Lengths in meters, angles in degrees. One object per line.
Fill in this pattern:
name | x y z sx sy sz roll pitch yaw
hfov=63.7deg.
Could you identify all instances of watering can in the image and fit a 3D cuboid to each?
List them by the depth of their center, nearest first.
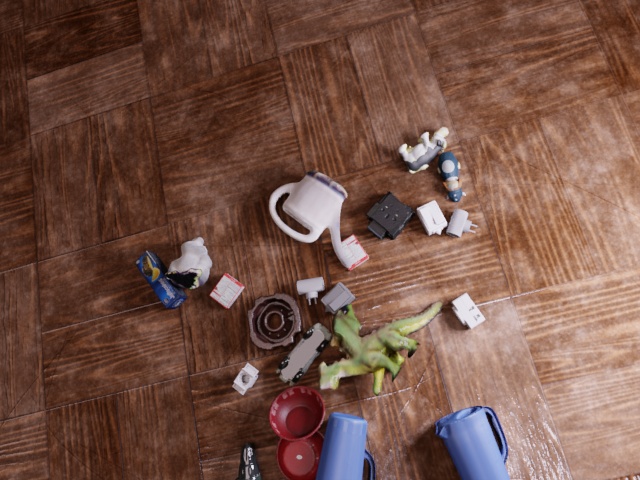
watering can | 0.005 -0.080 1.594 0.350 0.103 0.225 34 84 19

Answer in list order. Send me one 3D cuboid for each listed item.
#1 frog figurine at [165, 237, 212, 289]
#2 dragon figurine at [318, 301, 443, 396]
frog figurine | -0.415 0.074 1.657 0.137 0.120 0.163 -20 37 15
dragon figurine | 0.146 0.272 1.460 0.244 0.120 0.416 35 67 13
